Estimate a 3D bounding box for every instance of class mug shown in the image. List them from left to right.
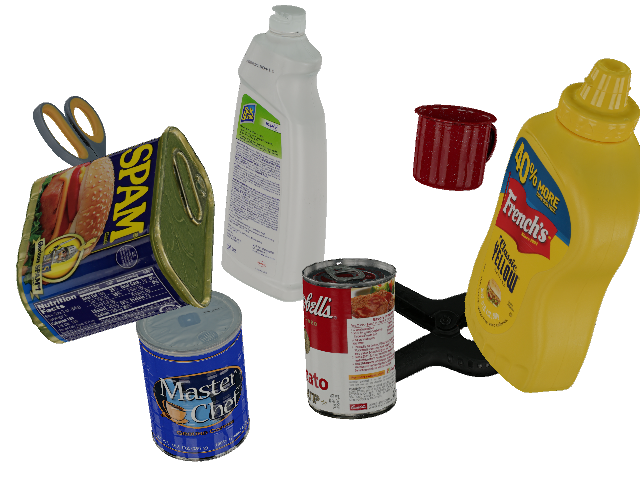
[{"bbox_3d":[0.159,-0.108,1.229,0.117,0.081,0.093,-12,25,-40],"label":"mug"}]

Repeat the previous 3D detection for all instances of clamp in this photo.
[{"bbox_3d":[0.113,0.095,1.019,0.210,0.164,0.036,6,-42,9],"label":"clamp"}]

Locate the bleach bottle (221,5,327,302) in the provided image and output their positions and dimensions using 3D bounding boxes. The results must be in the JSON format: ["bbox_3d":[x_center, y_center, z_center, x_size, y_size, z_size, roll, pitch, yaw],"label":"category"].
[{"bbox_3d":[-0.033,-0.078,0.940,0.103,0.251,0.067,25,31,32],"label":"bleach bottle"}]

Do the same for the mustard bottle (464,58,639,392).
[{"bbox_3d":[0.133,-0.013,0.591,0.058,0.192,0.096,-1,39,-16],"label":"mustard bottle"}]

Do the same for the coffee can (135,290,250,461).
[{"bbox_3d":[-0.125,0.134,1.068,0.103,0.140,0.103,-1,32,1],"label":"coffee can"}]

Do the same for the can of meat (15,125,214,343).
[{"bbox_3d":[-0.105,-0.002,0.554,0.084,0.102,0.057,-17,-47,14],"label":"can of meat"}]

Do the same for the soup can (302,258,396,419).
[{"bbox_3d":[0.022,0.070,0.777,0.068,0.102,0.068,-2,14,0],"label":"soup can"}]

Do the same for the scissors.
[{"bbox_3d":[-0.215,-0.068,1.094,0.016,0.201,0.096,-27,27,28],"label":"scissors"}]
